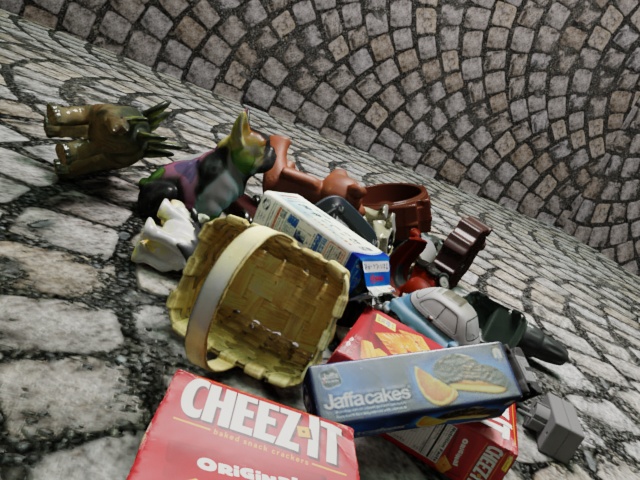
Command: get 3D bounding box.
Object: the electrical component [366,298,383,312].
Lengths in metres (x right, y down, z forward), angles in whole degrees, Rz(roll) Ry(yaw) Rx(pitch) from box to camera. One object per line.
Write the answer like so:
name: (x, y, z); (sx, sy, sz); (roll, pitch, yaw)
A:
electrical component: (0.074, 0.084, 0.861); (0.045, 0.078, 0.102); (0, 20, -11)

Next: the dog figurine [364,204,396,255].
dog figurine: (0.050, -0.018, 1.111); (0.191, 0.121, 0.172); (10, -27, 23)

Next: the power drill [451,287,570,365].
power drill: (0.312, 0.146, 0.910); (0.232, 0.086, 0.207); (28, 7, 25)

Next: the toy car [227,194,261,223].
toy car: (-0.133, -0.048, 1.000); (0.089, 0.053, 0.202); (13, 16, -33)

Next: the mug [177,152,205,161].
mug: (-0.233, -0.105, 0.990); (0.107, 0.109, 0.080); (-6, -20, 15)

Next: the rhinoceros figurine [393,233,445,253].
rhinoceros figurine: (0.254, 0.007, 1.313); (0.190, 0.073, 0.112); (20, 16, -10)

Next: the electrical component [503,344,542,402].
electrical component: (0.281, 0.197, 0.776); (0.119, 0.048, 0.075); (26, 39, -48)

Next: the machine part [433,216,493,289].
machine part: (0.294, 0.032, 1.137); (0.056, 0.179, 0.179); (35, 20, 22)

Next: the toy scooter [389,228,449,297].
toy scooter: (0.164, 0.059, 0.934); (0.075, 0.135, 0.184); (12, 22, -38)

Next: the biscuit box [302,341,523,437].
biscuit box: (0.086, 0.147, 0.521); (0.203, 0.059, 0.063); (-5, 56, -12)

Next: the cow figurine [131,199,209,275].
cow figurine: (-0.198, -0.007, 0.767); (0.098, 0.068, 0.167); (26, 19, -10)

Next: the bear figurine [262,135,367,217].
bear figurine: (-0.006, -0.111, 1.006); (0.196, 0.132, 0.120); (3, -26, 9)

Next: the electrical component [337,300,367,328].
electrical component: (-0.008, 0.073, 0.798); (0.134, 0.058, 0.115); (18, 16, -20)

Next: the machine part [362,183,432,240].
machine part: (0.151, -0.069, 1.240); (0.201, 0.087, 0.201); (-4, 21, 7)

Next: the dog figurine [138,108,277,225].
dog figurine: (-0.180, -0.120, 0.879); (0.191, 0.219, 0.108); (22, 14, -7)

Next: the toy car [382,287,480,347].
toy car: (0.177, 0.123, 0.789); (0.162, 0.103, 0.109); (44, 23, 23)

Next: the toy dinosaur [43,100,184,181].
toy dinosaur: (-0.338, -0.160, 0.881); (0.198, 0.105, 0.472); (-11, 10, -26)

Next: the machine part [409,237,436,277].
machine part: (0.194, 0.041, 1.128); (0.079, 0.079, 0.243); (28, 18, 13)

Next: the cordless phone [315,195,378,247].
cordless phone: (-0.001, -0.003, 0.994); (0.184, 0.089, 0.146); (-7, -40, 44)
